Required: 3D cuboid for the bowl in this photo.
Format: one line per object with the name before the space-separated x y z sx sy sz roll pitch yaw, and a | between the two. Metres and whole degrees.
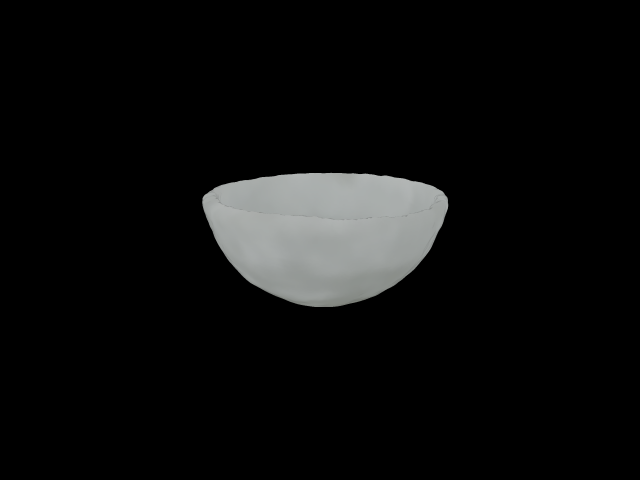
bowl | 0.004 0.001 0.400 0.167 0.075 0.167 0 16 0
